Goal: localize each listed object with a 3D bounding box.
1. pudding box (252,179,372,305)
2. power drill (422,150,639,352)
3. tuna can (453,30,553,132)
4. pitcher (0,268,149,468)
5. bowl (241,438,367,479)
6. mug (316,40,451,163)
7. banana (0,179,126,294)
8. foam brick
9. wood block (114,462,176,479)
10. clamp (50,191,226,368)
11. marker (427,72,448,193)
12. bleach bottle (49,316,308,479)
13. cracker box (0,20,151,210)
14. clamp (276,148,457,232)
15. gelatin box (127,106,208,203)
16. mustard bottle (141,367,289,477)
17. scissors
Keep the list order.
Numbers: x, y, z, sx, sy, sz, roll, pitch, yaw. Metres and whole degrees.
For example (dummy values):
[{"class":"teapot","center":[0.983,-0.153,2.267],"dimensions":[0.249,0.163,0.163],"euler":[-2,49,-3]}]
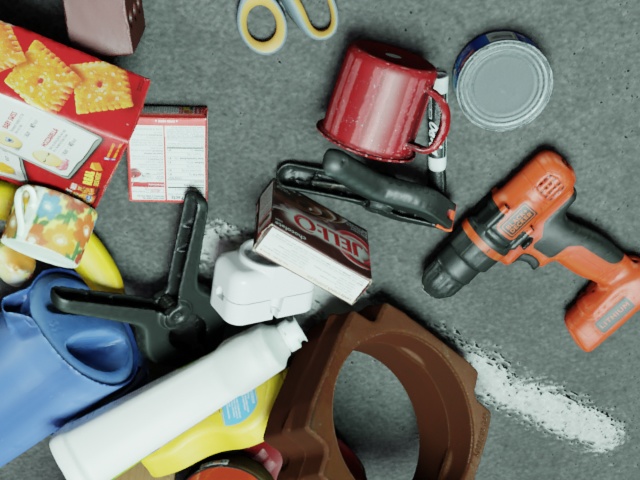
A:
[{"class":"pudding box","center":[-0.007,0.001,0.995],"dimensions":[0.113,0.090,0.039],"euler":[27,115,-16]},{"class":"power drill","center":[0.216,0.028,1.036],"dimensions":[0.187,0.057,0.185],"euler":[37,112,-20]},{"class":"tuna can","center":[0.162,-0.143,0.953],"dimensions":[0.086,0.034,0.086],"euler":[-1,119,-2]},{"class":"pitcher","center":[-0.298,0.151,1.055],"dimensions":[0.243,0.144,0.149],"euler":[-37,92,21]},{"class":"bowl","center":[-0.005,0.241,1.121],"dimensions":[0.055,0.162,0.162],"euler":[-49,119,-26]},{"class":"mug","center":[0.061,-0.118,0.925],"dimensions":[0.117,0.093,0.081],"euler":[31,115,28]},{"class":"banana","center":[-0.260,-0.006,1.001],"dimensions":[0.197,0.037,0.069],"euler":[29,72,-23]},{"class":"foam brick","center":[-0.179,-0.190,0.891],"dimensions":[0.051,0.078,0.053],"euler":[-3,119,1]},{"class":"wood block","center":[-0.197,0.287,1.081],"dimensions":[0.090,0.206,0.090],"euler":[4,119,-5]},{"class":"clamp","center":[-0.139,0.055,1.024],"dimensions":[0.164,0.036,0.210],"euler":[-40,138,-4]},{"class":"marker","center":[0.108,-0.095,0.986],"dimensions":[0.020,0.020,0.121],"euler":[-3,120,0]},{"class":"bleach bottle","center":[-0.126,0.147,1.010],"dimensions":[0.250,0.102,0.068],"euler":[-30,90,-4]},{"class":"cracker box","center":[-0.265,-0.115,0.892],"dimensions":[0.213,0.072,0.164],"euler":[22,155,-13]},{"class":"clamp","center":[0.053,-0.045,0.968],"dimensions":[0.171,0.120,0.039],"euler":[13,87,-14]},{"class":"gelatin box","center":[-0.140,-0.078,0.982],"dimensions":[0.073,0.030,0.089],"euler":[1,120,-4]},{"class":"mustard bottle","center":[-0.090,0.170,1.082],"dimensions":[0.192,0.096,0.058],"euler":[-19,129,7]},{"class":"scissors","center":[-0.065,-0.240,0.902],"dimensions":[0.096,0.016,0.201],"euler":[-36,114,17]}]
